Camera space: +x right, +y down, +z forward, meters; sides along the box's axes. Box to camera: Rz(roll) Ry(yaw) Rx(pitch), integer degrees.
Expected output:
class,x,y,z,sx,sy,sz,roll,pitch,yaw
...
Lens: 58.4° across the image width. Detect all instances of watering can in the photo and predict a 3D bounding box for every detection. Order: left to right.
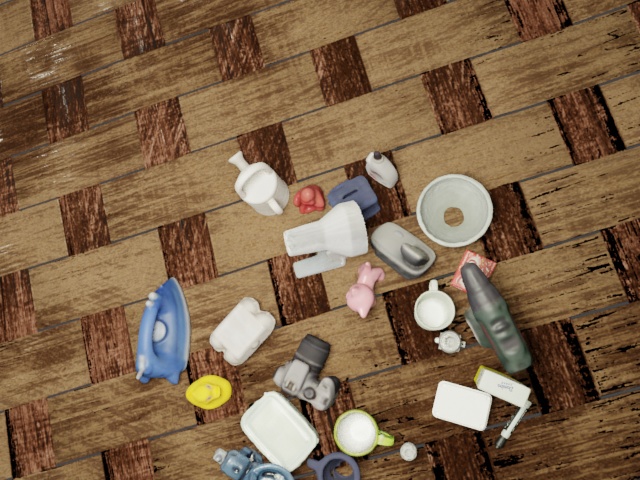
class,x,y,z,sx,sy,sz,roll,pitch,yaw
watering can,-0.149,-0.132,1.339,0.172,0.194,0.101,28,85,15

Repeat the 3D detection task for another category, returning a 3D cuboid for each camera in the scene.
class,x,y,z,sx,sy,sz,roll,pitch,yaw
camera,-0.019,0.289,1.276,0.143,0.101,0.137,24,84,15

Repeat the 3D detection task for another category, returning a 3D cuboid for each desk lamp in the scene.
class,x,y,z,sx,sy,sz,roll,pitch,yaw
desk lamp,0.012,0.005,1.270,0.203,0.214,0.118,-18,76,7

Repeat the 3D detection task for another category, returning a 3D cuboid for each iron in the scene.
class,x,y,z,sx,sy,sz,roll,pitch,yaw
iron,-0.383,0.207,1.343,0.118,0.141,0.258,-1,78,11

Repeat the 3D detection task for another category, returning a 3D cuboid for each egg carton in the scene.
class,x,y,z,sx,sy,sz,roll,pitch,yaw
egg carton,-0.180,0.214,1.339,0.107,0.069,0.150,40,88,16

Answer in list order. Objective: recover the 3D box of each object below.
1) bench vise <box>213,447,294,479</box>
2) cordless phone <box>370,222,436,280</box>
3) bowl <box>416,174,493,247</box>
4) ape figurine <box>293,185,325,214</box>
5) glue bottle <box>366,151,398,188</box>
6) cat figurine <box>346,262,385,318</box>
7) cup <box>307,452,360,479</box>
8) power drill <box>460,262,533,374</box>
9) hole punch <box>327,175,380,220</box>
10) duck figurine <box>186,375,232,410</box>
class,x,y,z,sx,sy,sz,roll,pitch,yaw
bench vise,-0.147,0.520,1.192,0.207,0.220,0.121,12,81,13
cordless phone,0.177,0.013,1.251,0.147,0.185,0.094,34,87,16
bowl,0.303,-0.060,1.298,0.167,0.075,0.167,-2,78,11
ape figurine,-0.025,-0.100,1.362,0.077,0.092,0.076,29,85,15
glue bottle,0.136,-0.170,1.302,0.078,0.173,0.037,32,86,16
cat figurine,0.096,0.110,1.282,0.067,0.118,0.128,14,82,14
cup,0.033,0.493,1.228,0.117,0.095,0.092,17,82,14
power drill,0.349,0.162,1.175,0.075,0.208,0.229,-29,75,4
hole punch,0.074,-0.095,1.342,0.108,0.091,0.101,-30,75,4
duck figurine,-0.265,0.353,1.319,0.104,0.086,0.077,-7,77,10
